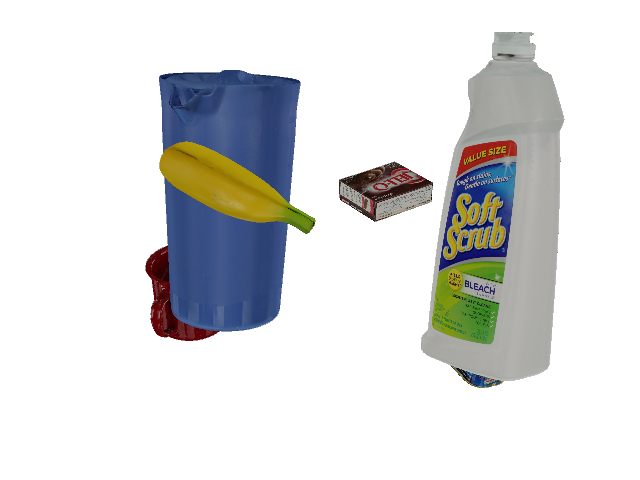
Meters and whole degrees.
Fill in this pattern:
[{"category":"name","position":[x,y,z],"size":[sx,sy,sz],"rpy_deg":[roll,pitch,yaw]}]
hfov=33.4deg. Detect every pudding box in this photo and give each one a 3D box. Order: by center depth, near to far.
[{"category":"pudding box","position":[0.097,-0.074,1.591],"size":[0.113,0.039,0.090],"rpy_deg":[-22,35,-29]}]

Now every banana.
[{"category":"banana","position":[-0.082,-0.043,0.794],"size":[0.069,0.037,0.198],"rpy_deg":[42,-8,-36]}]

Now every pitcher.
[{"category":"pitcher","position":[-0.084,-0.044,1.038],"size":[0.149,0.243,0.145],"rpy_deg":[-2,15,-17]}]

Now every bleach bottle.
[{"category":"bleach bottle","position":[0.131,-0.028,0.798],"size":[0.067,0.251,0.103],"rpy_deg":[-8,16,-38]}]

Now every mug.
[{"category":"mug","position":[-0.151,0.065,1.192],"size":[0.093,0.081,0.117],"rpy_deg":[12,33,21]}]

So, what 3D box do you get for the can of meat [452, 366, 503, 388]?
[{"category":"can of meat","position":[0.169,0.100,1.170],"size":[0.057,0.084,0.102],"rpy_deg":[-13,40,-25]}]
